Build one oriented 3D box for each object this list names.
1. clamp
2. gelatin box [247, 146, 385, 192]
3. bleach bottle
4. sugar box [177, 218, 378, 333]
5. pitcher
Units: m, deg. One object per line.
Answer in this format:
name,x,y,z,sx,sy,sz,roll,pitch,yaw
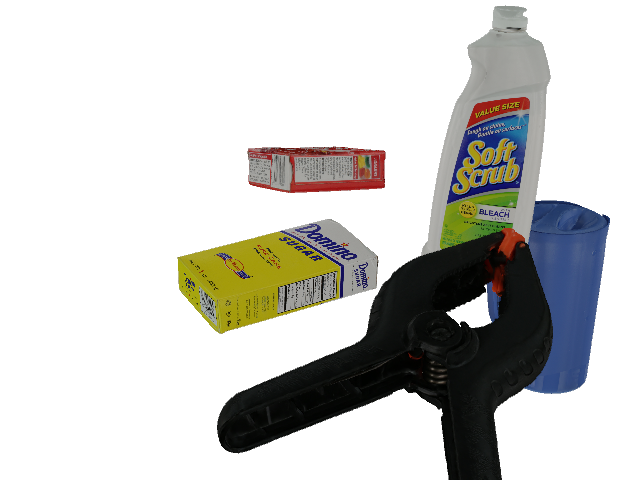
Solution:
clamp,0.054,0.058,0.443,0.120,0.039,0.171,34,53,23
gelatin box,-0.005,-0.053,0.769,0.073,0.030,0.089,-3,8,-22
bleach bottle,0.155,-0.091,0.995,0.103,0.251,0.068,8,21,12
sugar box,-0.041,0.031,1.046,0.176,0.048,0.093,-18,35,-25
pitcher,0.298,0.078,1.414,0.149,0.243,0.145,4,21,12
